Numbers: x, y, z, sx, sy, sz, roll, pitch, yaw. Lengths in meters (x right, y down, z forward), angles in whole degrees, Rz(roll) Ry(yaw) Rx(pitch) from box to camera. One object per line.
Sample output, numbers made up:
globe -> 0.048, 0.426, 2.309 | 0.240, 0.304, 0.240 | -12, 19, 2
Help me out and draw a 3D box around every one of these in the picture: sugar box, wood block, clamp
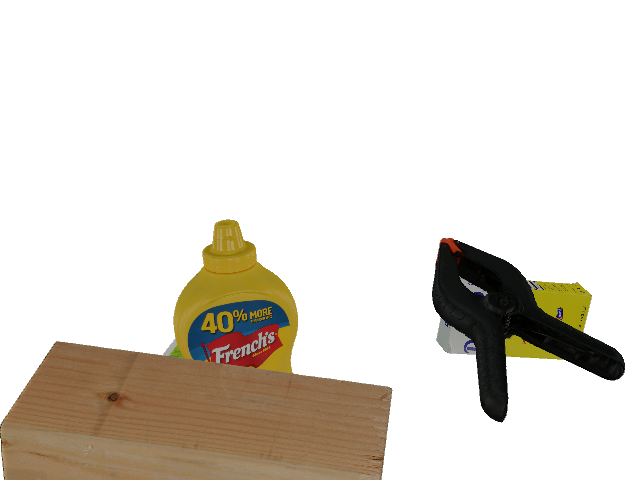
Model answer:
sugar box -> 0.238, 0.096, 1.317 | 0.176, 0.093, 0.048 | 3, 18, -16
wood block -> -0.067, 0.130, 0.620 | 0.206, 0.090, 0.090 | 7, 28, 6
clamp -> 0.148, 0.060, 0.812 | 0.120, 0.039, 0.171 | -4, 45, -22

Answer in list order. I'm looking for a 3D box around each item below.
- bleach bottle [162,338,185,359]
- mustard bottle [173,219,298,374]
bleach bottle -> -0.108, 0.112, 1.120 | 0.102, 0.068, 0.250 | 7, 20, 4
mustard bottle -> -0.064, 0.076, 0.832 | 0.096, 0.192, 0.058 | -8, 20, -10
